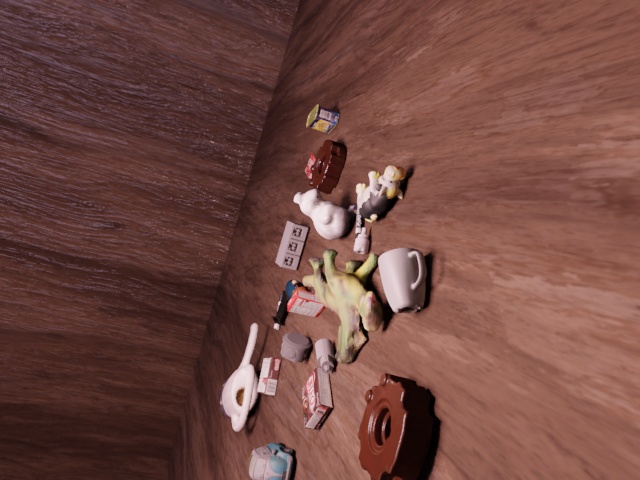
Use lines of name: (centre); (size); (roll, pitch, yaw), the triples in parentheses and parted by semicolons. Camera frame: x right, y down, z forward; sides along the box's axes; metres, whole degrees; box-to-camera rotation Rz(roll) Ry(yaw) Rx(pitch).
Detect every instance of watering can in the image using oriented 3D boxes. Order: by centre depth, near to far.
watering can: (-0.264, 0.479, 1.776); (0.104, 0.355, 0.220); (15, -31, -18)

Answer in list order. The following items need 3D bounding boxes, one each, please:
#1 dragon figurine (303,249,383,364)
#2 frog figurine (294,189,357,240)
dragon figurine: (0.040, 0.158, 1.183); (0.122, 0.247, 0.404); (8, -20, -19)
frog figurine: (0.004, -0.069, 1.374); (0.159, 0.122, 0.138); (15, 4, -18)
